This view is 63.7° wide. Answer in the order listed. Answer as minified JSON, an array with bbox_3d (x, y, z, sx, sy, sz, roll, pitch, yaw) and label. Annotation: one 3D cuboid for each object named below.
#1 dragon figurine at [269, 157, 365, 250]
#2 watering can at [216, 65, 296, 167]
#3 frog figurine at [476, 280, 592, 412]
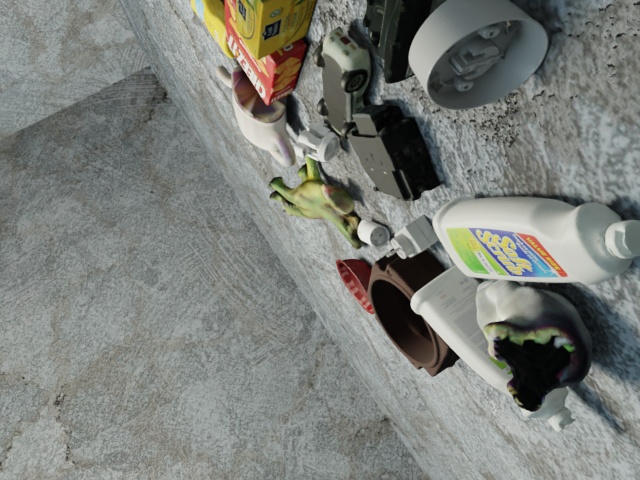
[{"bbox_3d":[0.004,-0.061,1.204,0.123,0.244,0.404,-40,-11,-12],"label":"dragon figurine"},{"bbox_3d":[-0.159,-0.318,1.171,0.105,0.351,0.221,-32,-15,-12],"label":"watering can"},{"bbox_3d":[0.253,0.100,0.622,0.121,0.137,0.162,-45,5,27],"label":"frog figurine"}]
